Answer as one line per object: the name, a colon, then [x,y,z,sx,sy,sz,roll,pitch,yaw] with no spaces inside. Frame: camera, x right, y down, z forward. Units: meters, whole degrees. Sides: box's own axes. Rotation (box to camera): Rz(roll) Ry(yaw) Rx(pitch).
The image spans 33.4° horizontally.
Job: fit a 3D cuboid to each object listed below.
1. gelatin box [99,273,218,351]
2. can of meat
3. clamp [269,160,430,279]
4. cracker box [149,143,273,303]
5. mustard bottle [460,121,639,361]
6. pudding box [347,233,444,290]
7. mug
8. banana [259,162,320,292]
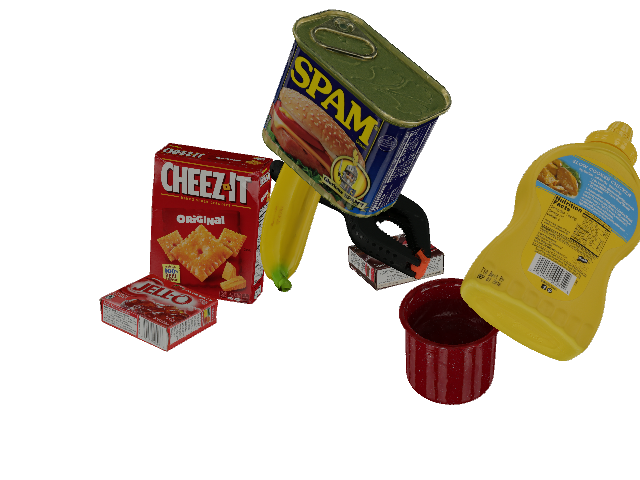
gelatin box: [-0.156,0.067,1.027,0.089,0.030,0.073,20,29,30]
can of meat: [0.017,-0.075,0.649,0.102,0.084,0.057,44,45,20]
clamp: [0.048,-0.038,1.198,0.164,0.210,0.036,-14,-37,-23]
cracker box: [-0.163,-0.023,1.572,0.164,0.214,0.072,9,21,10]
mustard bottle: [0.185,-0.014,0.781,0.096,0.191,0.058,31,-24,4]
pudding box: [0.108,0.028,1.532,0.113,0.039,0.090,-15,25,-20]
mug: [0.118,0.087,0.979,0.093,0.081,0.117,-2,39,2]
banana: [-0.009,-0.045,0.853,0.037,0.197,0.070,28,-20,-31]
